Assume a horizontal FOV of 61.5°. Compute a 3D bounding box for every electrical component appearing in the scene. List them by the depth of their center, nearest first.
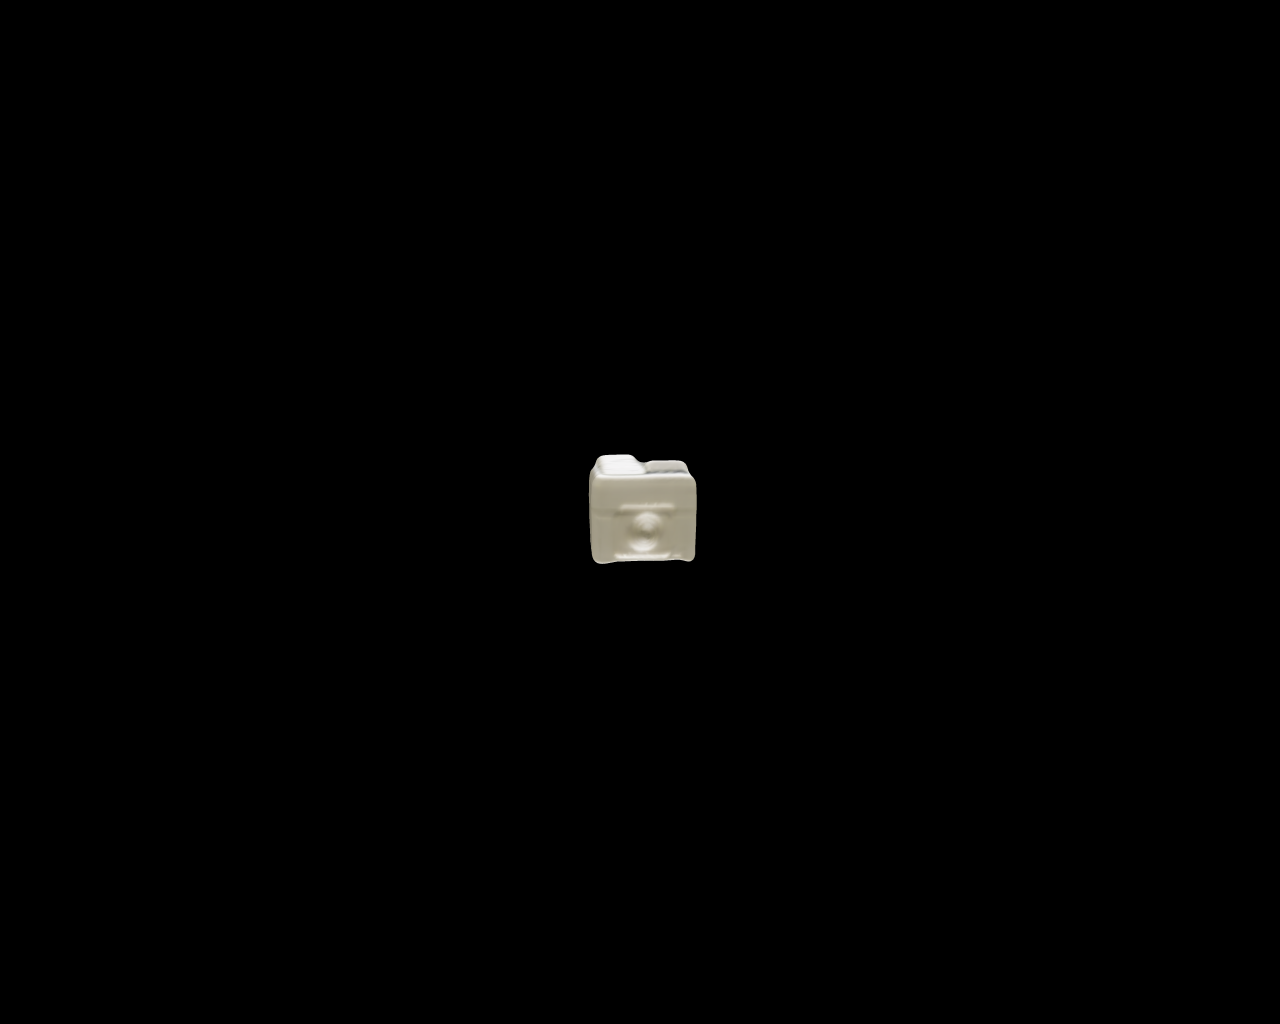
[{"bbox_3d":[0.001,-0.003,0.650,0.062,0.061,0.096,0,7,-4],"label":"electrical component"}]
